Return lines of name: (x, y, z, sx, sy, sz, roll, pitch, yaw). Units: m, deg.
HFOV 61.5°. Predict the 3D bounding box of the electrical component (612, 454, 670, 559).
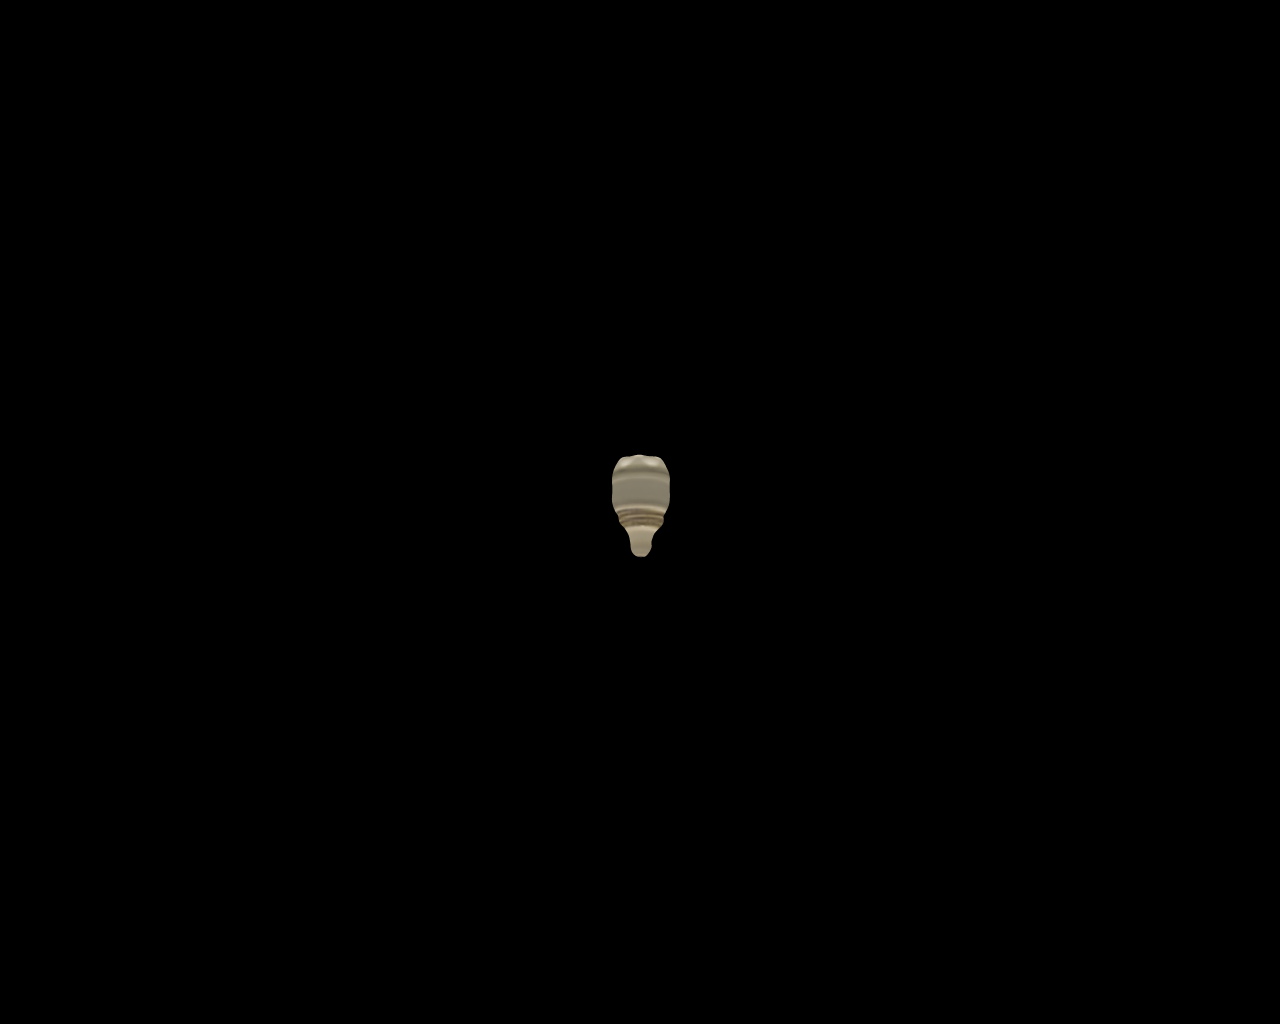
electrical component: (0.001, -0.003, 0.650, 0.035, 0.061, 0.035, 0, -11, 0)
